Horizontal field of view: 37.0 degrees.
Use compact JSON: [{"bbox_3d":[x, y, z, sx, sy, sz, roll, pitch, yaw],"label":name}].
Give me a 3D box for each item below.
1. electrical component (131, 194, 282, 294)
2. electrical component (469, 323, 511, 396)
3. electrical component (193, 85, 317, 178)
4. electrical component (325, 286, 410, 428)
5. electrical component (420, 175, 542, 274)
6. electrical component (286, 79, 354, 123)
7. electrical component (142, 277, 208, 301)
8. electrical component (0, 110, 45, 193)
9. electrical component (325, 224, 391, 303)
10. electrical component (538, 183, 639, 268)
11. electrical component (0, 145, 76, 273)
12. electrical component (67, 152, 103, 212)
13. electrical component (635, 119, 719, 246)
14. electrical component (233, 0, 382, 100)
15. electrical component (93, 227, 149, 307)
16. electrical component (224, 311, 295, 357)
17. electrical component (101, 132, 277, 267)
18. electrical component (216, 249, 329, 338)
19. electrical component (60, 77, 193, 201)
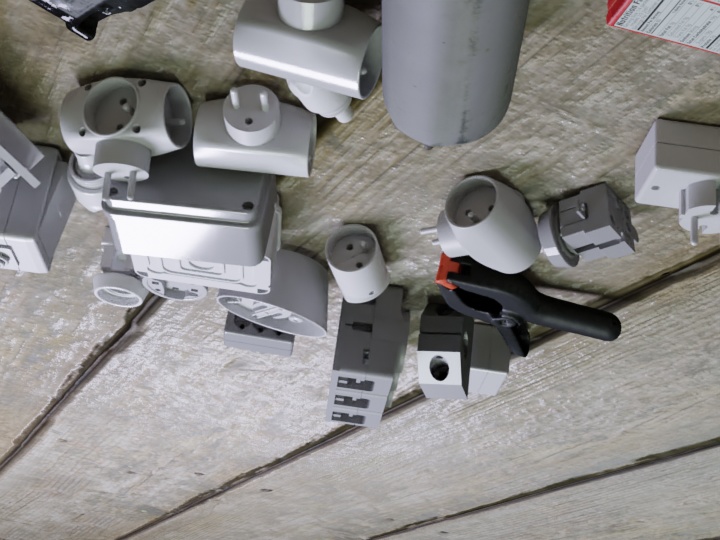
[{"bbox_3d":[-0.120,-0.028,0.849,0.113,0.057,0.078,8,155,-1],"label":"electrical component"},{"bbox_3d":[0.101,0.084,1.034,0.077,0.047,0.065,8,155,0],"label":"electrical component"},{"bbox_3d":[-0.070,-0.095,0.709,0.077,0.043,0.079,6,155,3],"label":"electrical component"},{"bbox_3d":[0.007,0.082,1.007,0.062,0.089,0.150,8,155,-1],"label":"electrical component"},{"bbox_3d":[0.084,-0.031,0.800,0.079,0.044,0.077,-9,150,32],"label":"electrical component"},{"bbox_3d":[-0.021,-0.112,0.671,0.035,0.035,0.061,-4,155,23],"label":"electrical component"},{"bbox_3d":[-0.153,-0.006,0.916,0.055,0.047,0.055,6,155,3],"label":"electrical component"},{"bbox_3d":[-0.279,-0.099,0.723,0.079,0.063,0.121,42,172,31],"label":"electrical component"},{"bbox_3d":[0.000,0.000,0.890,0.043,0.043,0.081,2,154,12],"label":"electrical component"},{"bbox_3d":[0.163,-0.030,0.781,0.055,0.048,0.066,-19,144,31],"label":"electrical component"},{"bbox_3d":[-0.256,-0.041,0.814,0.061,0.096,0.061,7,154,-1],"label":"electrical component"},{"bbox_3d":[-0.194,-0.073,0.792,0.043,0.043,0.062,6,153,5],"label":"electrical component"},{"bbox_3d":[0.223,-0.048,0.688,0.083,0.075,0.047,8,155,0],"label":"electrical component"},{"bbox_3d":[-0.027,-0.140,0.598,0.077,0.044,0.079,17,136,14],"label":"electrical component"},{"bbox_3d":[-0.204,-0.001,0.931,0.048,0.055,0.066,5,155,7],"label":"electrical component"},{"bbox_3d":[-0.095,0.057,1.034,0.066,0.047,0.076,9,155,-3],"label":"electrical component"},{"bbox_3d":[-0.119,-0.053,0.764,0.113,0.078,0.057,6,143,3],"label":"electrical component"},{"bbox_3d":[-0.074,0.023,0.936,0.099,0.064,0.099,6,155,3],"label":"electrical component"},{"bbox_3d":[-0.158,-0.084,0.717,0.077,0.079,0.044,-1,165,18],"label":"electrical component"}]
